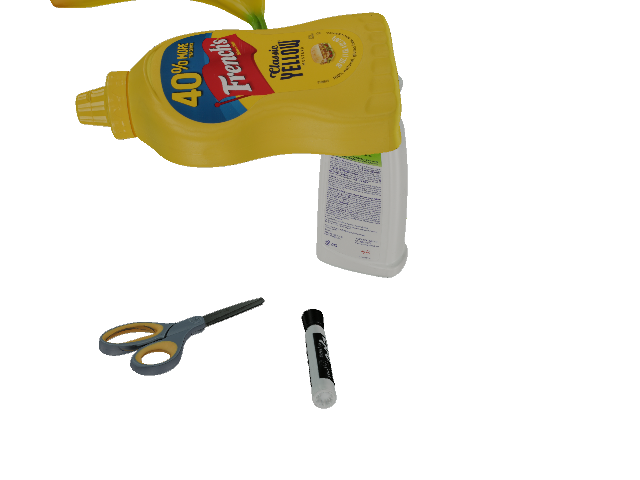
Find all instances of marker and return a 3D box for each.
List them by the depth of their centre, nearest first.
[{"bbox_3d":[-0.002,0.093,0.872,0.020,0.020,0.121,0,29,-5],"label":"marker"}]

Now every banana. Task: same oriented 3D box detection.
[{"bbox_3d":[-0.126,-0.209,0.882,0.198,0.069,0.037,11,-41,15],"label":"banana"}]

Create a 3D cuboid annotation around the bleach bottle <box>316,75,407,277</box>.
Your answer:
[{"bbox_3d":[0.051,-0.086,1.111,0.103,0.251,0.068,13,33,13],"label":"bleach bottle"}]

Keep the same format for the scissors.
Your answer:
[{"bbox_3d":[-0.133,0.101,1.136,0.201,0.016,0.096,-9,31,-26],"label":"scissors"}]

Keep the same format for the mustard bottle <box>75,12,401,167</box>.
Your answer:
[{"bbox_3d":[-0.050,-0.088,0.642,0.191,0.096,0.058,-6,-37,1],"label":"mustard bottle"}]
